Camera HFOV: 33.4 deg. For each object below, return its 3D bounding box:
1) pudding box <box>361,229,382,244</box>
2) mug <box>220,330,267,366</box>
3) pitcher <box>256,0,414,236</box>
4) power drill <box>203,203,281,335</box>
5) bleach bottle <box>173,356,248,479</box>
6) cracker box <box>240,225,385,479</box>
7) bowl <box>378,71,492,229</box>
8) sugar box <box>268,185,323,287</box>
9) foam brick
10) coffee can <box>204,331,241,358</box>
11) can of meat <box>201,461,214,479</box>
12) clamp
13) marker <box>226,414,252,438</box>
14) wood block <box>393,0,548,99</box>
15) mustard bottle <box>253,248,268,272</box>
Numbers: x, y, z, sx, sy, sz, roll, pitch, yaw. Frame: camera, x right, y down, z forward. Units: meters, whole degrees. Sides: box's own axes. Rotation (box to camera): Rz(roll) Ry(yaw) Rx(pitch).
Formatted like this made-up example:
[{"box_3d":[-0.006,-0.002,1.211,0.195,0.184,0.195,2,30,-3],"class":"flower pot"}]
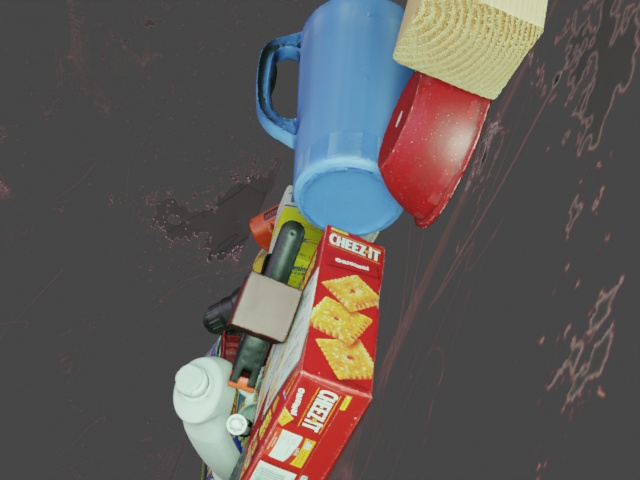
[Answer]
[{"box_3d":[0.043,-0.024,1.144,0.090,0.039,0.114,-81,14,-55],"class":"pudding box"},{"box_3d":[-0.081,0.152,1.294,0.117,0.081,0.093,-97,14,-64],"class":"mug"},{"box_3d":[0.025,-0.125,1.072,0.149,0.144,0.242,-27,38,32],"class":"pitcher"},{"box_3d":[-0.061,0.031,1.360,0.185,0.057,0.187,-25,31,20],"class":"power drill"},{"box_3d":[-0.106,0.193,1.137,0.250,0.068,0.102,66,-141,-63],"class":"bleach bottle"},{"box_3d":[-0.003,0.115,0.973,0.213,0.072,0.164,-78,12,-55],"class":"cracker box"},{"box_3d":[0.092,-0.094,0.915,0.162,0.055,0.162,-160,91,-83],"class":"bowl"},{"box_3d":[-0.008,0.001,1.238,0.176,0.093,0.048,-83,16,-60],"class":"sugar box"},{"box_3d":[-0.051,0.063,0.978,0.078,0.053,0.051,137,154,-80],"class":"foam brick"},{"box_3d":[-0.100,0.168,1.409,0.140,0.102,0.102,129,161,-66],"class":"coffee can"},{"box_3d":[-0.111,0.278,1.377,0.102,0.057,0.084,-105,39,-77],"class":"can of meat"},{"box_3d":[-0.057,0.070,1.075,0.120,0.039,0.171,108,-179,-77],"class":"clamp"},{"box_3d":[-0.075,0.178,1.017,0.121,0.020,0.020,93,-164,-78],"class":"marker"},{"box_3d":[0.131,-0.227,0.857,0.090,0.090,0.206,120,168,-54],"class":"wood block"},{"box_3d":[-0.049,0.032,1.504,0.096,0.058,0.191,-29,17,11],"class":"mustard bottle"}]
